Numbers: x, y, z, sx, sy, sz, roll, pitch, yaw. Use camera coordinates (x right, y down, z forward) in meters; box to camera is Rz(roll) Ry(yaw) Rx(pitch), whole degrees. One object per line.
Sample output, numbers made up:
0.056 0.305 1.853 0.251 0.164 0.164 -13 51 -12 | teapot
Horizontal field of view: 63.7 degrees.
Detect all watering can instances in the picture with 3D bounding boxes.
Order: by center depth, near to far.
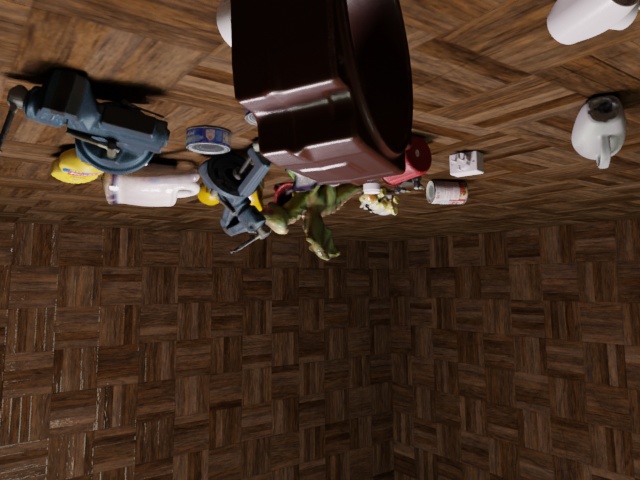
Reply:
-0.390 -0.136 1.199 0.224 0.104 0.346 2 176 -18 | watering can

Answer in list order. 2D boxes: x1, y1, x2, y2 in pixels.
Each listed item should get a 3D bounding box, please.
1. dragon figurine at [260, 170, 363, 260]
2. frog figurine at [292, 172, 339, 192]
0.004 -0.067 1.324 0.121 0.245 0.409 -13 166 42 | dragon figurine
-0.007 -0.178 0.945 0.137 0.125 0.155 6 140 15 | frog figurine
